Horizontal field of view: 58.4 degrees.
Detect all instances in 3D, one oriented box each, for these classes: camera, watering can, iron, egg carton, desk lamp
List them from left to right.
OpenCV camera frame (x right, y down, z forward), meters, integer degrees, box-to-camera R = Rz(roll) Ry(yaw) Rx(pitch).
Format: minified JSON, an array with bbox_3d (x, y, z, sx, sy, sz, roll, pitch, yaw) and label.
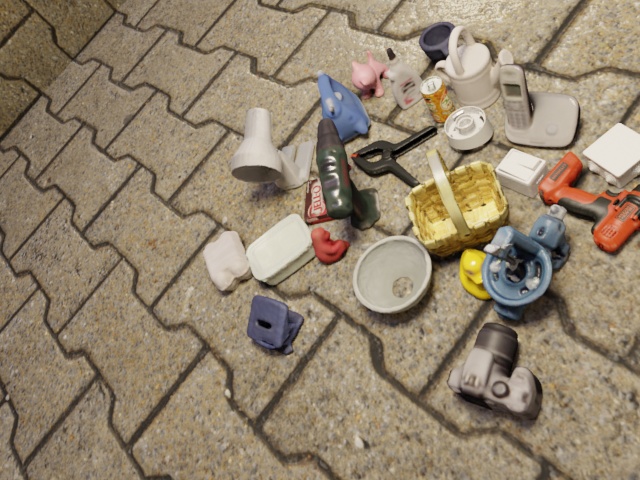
[{"bbox_3d":[-0.226,0.051,1.408,0.107,0.070,0.150,-36,49,7],"label":"egg carton"},{"bbox_3d":[-0.120,-0.210,1.412,0.117,0.214,0.203,-8,57,28],"label":"desk lamp"},{"bbox_3d":[0.033,-0.359,1.461,0.118,0.142,0.258,-28,50,14],"label":"iron"},{"bbox_3d":[0.333,-0.385,1.254,0.172,0.195,0.101,-12,56,26],"label":"watering can"},{"bbox_3d":[0.297,0.211,0.957,0.142,0.101,0.137,10,67,36],"label":"camera"}]

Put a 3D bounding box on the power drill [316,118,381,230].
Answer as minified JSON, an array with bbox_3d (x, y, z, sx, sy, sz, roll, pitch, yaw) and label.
[{"bbox_3d":[0.056,-0.126,1.252,0.075,0.209,0.229,-19,53,21],"label":"power drill"}]

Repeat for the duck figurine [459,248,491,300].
[{"bbox_3d":[0.292,0.052,1.072,0.077,0.086,0.104,-28,50,14],"label":"duck figurine"}]

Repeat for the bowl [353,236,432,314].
[{"bbox_3d":[0.154,0.079,1.148,0.167,0.075,0.167,-16,54,23],"label":"bowl"}]

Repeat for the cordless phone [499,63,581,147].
[{"bbox_3d":[0.427,-0.270,1.128,0.147,0.186,0.094,12,68,37],"label":"cordless phone"}]

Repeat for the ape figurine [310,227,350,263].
[{"bbox_3d":[0.012,0.005,1.274,0.076,0.092,0.077,-43,48,1],"label":"ape figurine"}]

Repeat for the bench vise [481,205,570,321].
[{"bbox_3d":[0.339,0.013,0.978,0.121,0.220,0.207,8,66,35],"label":"bench vise"}]

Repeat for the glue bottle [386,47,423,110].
[{"bbox_3d":[0.193,-0.390,1.359,0.078,0.174,0.037,-38,48,6],"label":"glue bottle"}]

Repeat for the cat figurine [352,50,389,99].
[{"bbox_3d":[0.121,-0.426,1.464,0.067,0.118,0.128,1,62,32],"label":"cat figurine"}]

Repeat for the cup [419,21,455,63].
[{"bbox_3d":[0.301,-0.458,1.388,0.091,0.095,0.117,-29,50,14],"label":"cup"}]

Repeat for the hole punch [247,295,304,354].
[{"bbox_3d":[-0.105,0.182,1.233,0.108,0.091,0.101,12,68,37],"label":"hole punch"}]
